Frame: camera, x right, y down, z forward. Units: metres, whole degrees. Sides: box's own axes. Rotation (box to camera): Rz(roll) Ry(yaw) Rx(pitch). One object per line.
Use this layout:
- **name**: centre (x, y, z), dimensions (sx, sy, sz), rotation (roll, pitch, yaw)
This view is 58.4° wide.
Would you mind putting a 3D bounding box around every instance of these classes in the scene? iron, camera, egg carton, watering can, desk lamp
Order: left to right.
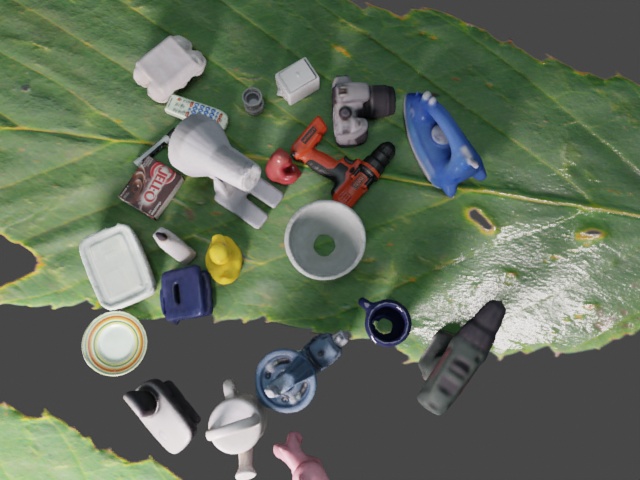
- **egg carton**: centre (-0.331, -0.377, 1.260), dimensions (0.150, 0.069, 0.107), rotation (-43, 82, -8)
- **desk lamp**: centre (-0.182, -0.138, 1.143), dimensions (0.203, 0.213, 0.118), rotation (34, 81, 6)
- **watering can**: centre (-0.151, 0.350, 1.061), dimensions (0.101, 0.194, 0.173), rotation (-36, 81, -7)
- **camera**: centre (0.094, -0.285, 1.232), dimensions (0.137, 0.101, 0.143), rotation (-4, 79, -1)
- **iron**: centre (0.254, -0.228, 1.202), dimensions (0.118, 0.141, 0.258), rotation (-29, 81, -6)

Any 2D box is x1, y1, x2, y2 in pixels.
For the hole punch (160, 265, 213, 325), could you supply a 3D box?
- **hole punch**: centre (-0.274, 0.111, 1.157), dimensions (0.101, 0.091, 0.108), rotation (-9, 79, -2)

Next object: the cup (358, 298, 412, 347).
- **cup**: centre (0.121, 0.161, 1.150), dimensions (0.117, 0.095, 0.092), rotation (39, 81, 6)

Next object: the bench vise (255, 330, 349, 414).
- **bench vise**: centre (-0.044, 0.233, 1.071), dimensions (0.121, 0.220, 0.207), rotation (35, 81, 6)

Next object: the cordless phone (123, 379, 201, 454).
- **cordless phone**: centre (-0.304, 0.333, 1.067), dimensions (0.147, 0.185, 0.094), rotation (44, 82, 7)

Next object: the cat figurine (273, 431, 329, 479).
- **cat figurine**: centre (-0.034, 0.433, 1.085), dimensions (0.067, 0.118, 0.127), rotation (-42, 82, -8)

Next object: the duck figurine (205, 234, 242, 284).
- **duck figurine**: centre (-0.202, 0.037, 1.175), dimensions (0.077, 0.086, 0.104), rotation (-8, 79, -2)

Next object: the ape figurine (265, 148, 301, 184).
- **ape figurine**: centre (-0.080, -0.160, 1.210), dimensions (0.076, 0.092, 0.078), rotation (-8, 79, -2)

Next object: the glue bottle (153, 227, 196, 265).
- **glue bottle**: centre (-0.297, 0.005, 1.135), dimensions (0.078, 0.173, 0.037), rotation (40, 81, 7)

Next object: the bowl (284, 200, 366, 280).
- **bowl**: centre (0.011, 0.004, 1.189), dimensions (0.167, 0.075, 0.167), rotation (0, 79, -1)

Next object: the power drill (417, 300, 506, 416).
- **power drill**: centre (0.255, 0.218, 1.083), dimensions (0.075, 0.208, 0.230), rotation (32, 81, 6)
